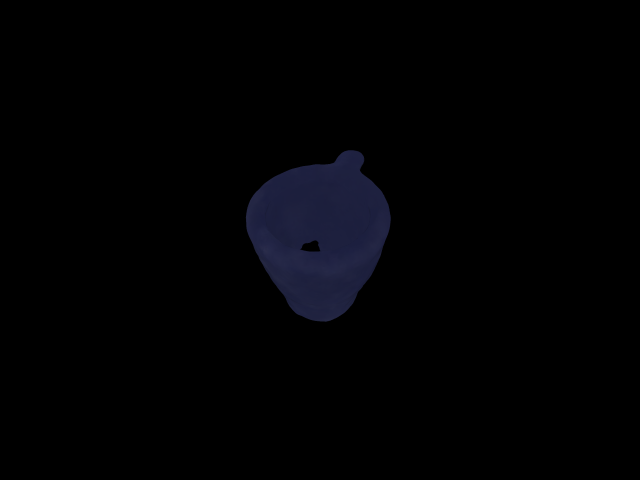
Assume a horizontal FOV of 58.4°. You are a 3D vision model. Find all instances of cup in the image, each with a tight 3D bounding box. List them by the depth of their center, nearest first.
[{"bbox_3d":[0.004,0.001,0.400,0.091,0.095,0.118,16,51,14],"label":"cup"}]
